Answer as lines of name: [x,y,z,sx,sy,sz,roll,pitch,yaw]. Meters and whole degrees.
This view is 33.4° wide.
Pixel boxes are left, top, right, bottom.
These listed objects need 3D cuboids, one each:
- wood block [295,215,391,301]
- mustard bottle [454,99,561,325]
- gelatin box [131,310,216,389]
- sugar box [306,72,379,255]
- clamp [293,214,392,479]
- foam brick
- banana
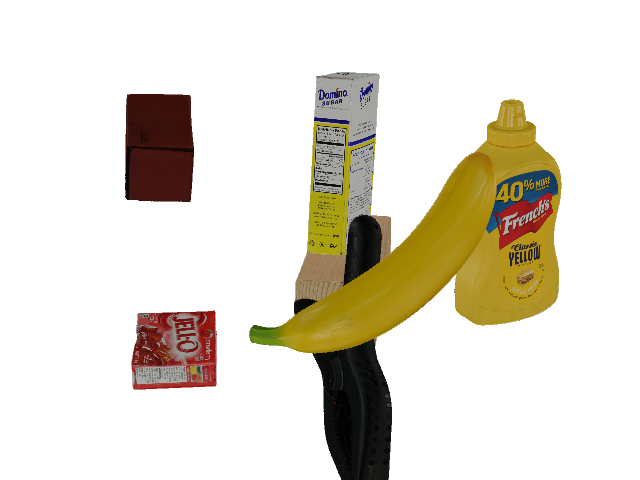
wood block: [0.030,0.046,1.253,0.091,0.090,0.206,4,23,6]
mustard bottle: [0.163,-0.027,0.921,0.096,0.192,0.058,-12,24,-22]
gelatin box: [-0.130,0.097,0.960,0.073,0.030,0.089,-1,28,-4]
sugar box: [0.023,-0.079,1.072,0.048,0.176,0.093,5,12,18]
clamp: [0.025,0.096,0.820,0.036,0.210,0.165,1,-35,-19]
foam brick: [-0.128,-0.074,0.843,0.053,0.051,0.078,1,39,-10]
banana: [0.049,0.011,0.646,0.197,0.037,0.070,-36,50,-19]
